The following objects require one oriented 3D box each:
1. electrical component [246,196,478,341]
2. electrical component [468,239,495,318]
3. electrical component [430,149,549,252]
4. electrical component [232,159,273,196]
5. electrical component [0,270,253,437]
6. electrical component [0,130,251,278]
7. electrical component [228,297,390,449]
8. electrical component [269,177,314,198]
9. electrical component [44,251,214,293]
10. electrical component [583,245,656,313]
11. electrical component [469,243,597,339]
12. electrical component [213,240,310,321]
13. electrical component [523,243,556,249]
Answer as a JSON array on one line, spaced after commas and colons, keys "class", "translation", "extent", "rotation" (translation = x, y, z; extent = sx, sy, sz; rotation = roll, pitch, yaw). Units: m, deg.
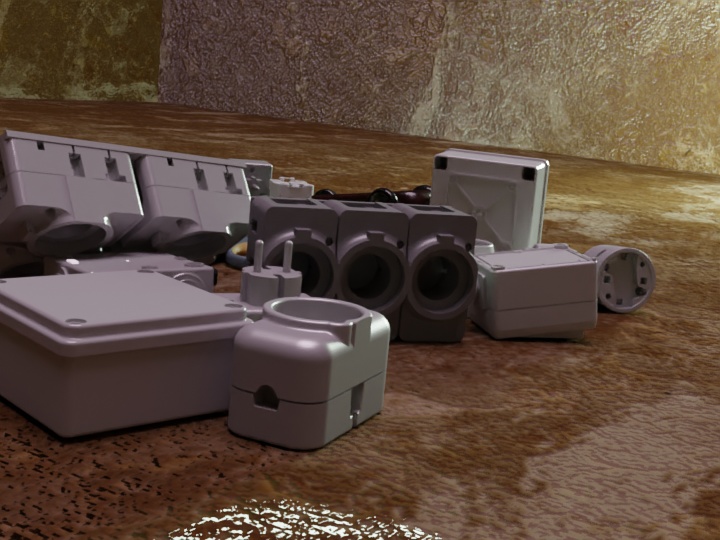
[{"class": "electrical component", "translation": [0.000, 0.000, 0.747], "extent": [0.150, 0.089, 0.062], "rotation": [2, 11, -17]}, {"class": "electrical component", "translation": [0.082, 0.004, 0.854], "extent": [0.048, 0.055, 0.066], "rotation": [10, 12, 22]}, {"class": "electrical component", "translation": [0.127, -0.061, 1.081], "extent": [0.109, 0.108, 0.056], "rotation": [9, 15, 20]}, {"class": "electrical component", "translation": [-0.123, -0.087, 1.207], "extent": [0.047, 0.065, 0.077], "rotation": [2, 11, -17]}, {"class": "electrical component", "translation": [-0.130, 0.040, 0.565], "extent": [0.109, 0.056, 0.109], "rotation": [-4, 14, -41]}, {"class": "electrical component", "translation": [-0.176, -0.033, 0.746], "extent": [0.186, 0.060, 0.105], "rotation": [3, -27, -44]}, {"class": "electrical component", "translation": [-0.024, 0.049, 0.560], "extent": [0.054, 0.059, 0.095], "rotation": [10, 12, 24]}, {"class": "electrical component", "translation": [-0.073, -0.061, 1.103], "extent": [0.042, 0.063, 0.081], "rotation": [1, 12, -20]}, {"class": "electrical component", "translation": [-0.148, 0.017, 0.684], "extent": [0.100, 0.048, 0.100], "rotation": [-2, 9, -34]}, {"class": "electrical component", "translation": [0.217, 0.006, 0.921], "extent": [0.055, 0.055, 0.047], "rotation": [3, 7, -13]}, {"class": "electrical component", "translation": [0.121, 0.019, 0.800], "extent": [0.096, 0.061, 0.062], "rotation": [-5, 13, -11]}, {"class": "electrical component", "translation": [-0.055, 0.019, 0.653], "extent": [0.066, 0.076, 0.047], "rotation": [1, 12, -24]}, {"class": "electrical component", "translation": [0.167, -0.008, 1.018], "extent": [0.061, 0.035, 0.035], "rotation": [2, 11, -8]}]
